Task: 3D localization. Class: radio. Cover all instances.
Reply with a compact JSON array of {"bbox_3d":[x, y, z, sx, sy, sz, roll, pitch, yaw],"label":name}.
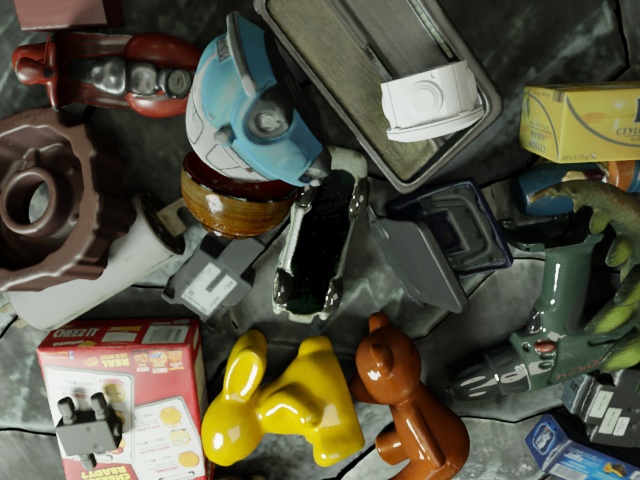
[{"bbox_3d":[0.058,-0.170,0.503,0.131,0.073,0.229,-38,109,11],"label":"radio"}]

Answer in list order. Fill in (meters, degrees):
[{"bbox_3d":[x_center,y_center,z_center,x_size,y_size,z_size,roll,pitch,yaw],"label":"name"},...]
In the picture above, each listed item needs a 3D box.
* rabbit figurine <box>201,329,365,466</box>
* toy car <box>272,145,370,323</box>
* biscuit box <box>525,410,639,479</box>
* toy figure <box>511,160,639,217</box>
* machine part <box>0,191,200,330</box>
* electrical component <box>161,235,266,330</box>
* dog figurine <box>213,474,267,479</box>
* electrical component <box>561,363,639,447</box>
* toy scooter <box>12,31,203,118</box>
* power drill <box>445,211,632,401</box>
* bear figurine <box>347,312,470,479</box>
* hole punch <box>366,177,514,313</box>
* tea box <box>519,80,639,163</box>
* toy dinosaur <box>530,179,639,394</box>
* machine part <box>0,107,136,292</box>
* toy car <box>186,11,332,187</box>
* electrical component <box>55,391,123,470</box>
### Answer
[{"bbox_3d":[-0.053,0.185,0.598,0.173,0.122,0.162,-21,99,-4],"label":"rabbit figurine"},{"bbox_3d":[-0.001,-0.002,0.574,0.073,0.056,0.201,9,111,-13],"label":"toy car"},{"bbox_3d":[0.372,0.290,0.698,0.203,0.063,0.059,24,108,-11],"label":"biscuit box"},{"bbox_3d":[0.283,-0.062,0.561,0.155,0.064,0.057,-12,108,1],"label":"toy figure"},{"bbox_3d":[-0.231,0.022,0.557,0.243,0.079,0.079,-30,109,9],"label":"machine part"},{"bbox_3d":[-0.108,0.032,0.583,0.075,0.048,0.119,35,105,-15],"label":"electrical component"},{"bbox_3d":[-0.182,0.331,0.678,0.191,0.172,0.121,29,127,19],"label":"dog figurine"},{"bbox_3d":[0.375,0.193,0.665,0.134,0.058,0.114,12,107,-7],"label":"electrical component"},{"bbox_3d":[-0.184,-0.145,0.467,0.184,0.135,0.075,4,108,-6],"label":"toy scooter"},{"bbox_3d":[0.247,0.078,0.604,0.232,0.086,0.207,-11,107,-1],"label":"power drill"},{"bbox_3d":[0.083,0.193,0.617,0.132,0.120,0.195,-35,107,14],"label":"bear figurine"},{"bbox_3d":[0.123,0.002,0.558,0.092,0.116,0.142,-39,108,-18],"label":"hole punch"},{"bbox_3d":[0.296,-0.118,0.524,0.170,0.098,0.068,-2,110,-1],"label":"tea box"},{"bbox_3d":[0.357,0.055,0.532,0.471,0.105,0.198,41,75,-24],"label":"toy dinosaur"},{"bbox_3d":[-0.262,-0.035,0.505,0.180,0.056,0.179,-2,81,14],"label":"machine part"},{"bbox_3d":[-0.060,-0.103,0.464,0.103,0.109,0.161,-21,149,14],"label":"toy car"},{"bbox_3d":[-0.245,0.206,0.578,0.063,0.021,0.093,-7,111,2],"label":"electrical component"}]
